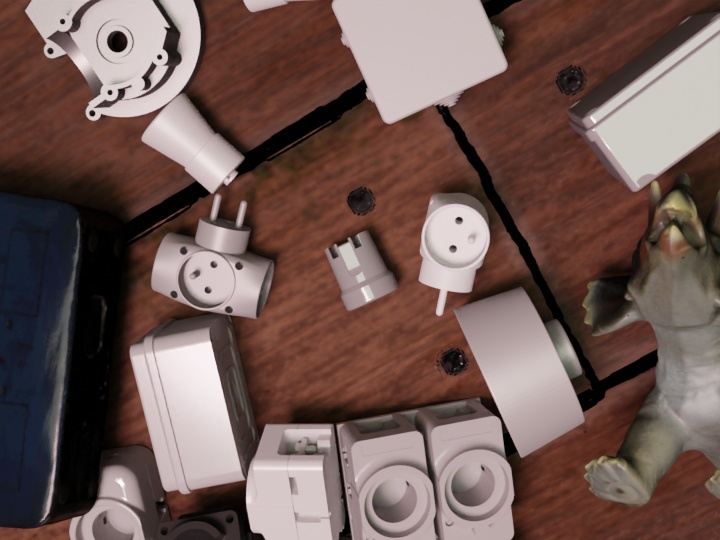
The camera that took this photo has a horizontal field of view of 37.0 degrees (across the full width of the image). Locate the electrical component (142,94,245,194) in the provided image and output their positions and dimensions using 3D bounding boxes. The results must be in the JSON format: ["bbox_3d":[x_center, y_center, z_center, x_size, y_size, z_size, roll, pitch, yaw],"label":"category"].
[{"bbox_3d":[-0.113,-0.085,0.749,0.065,0.044,0.044,42,102,-6],"label":"electrical component"}]

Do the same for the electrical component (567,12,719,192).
[{"bbox_3d":[0.192,-0.107,0.674,0.109,0.108,0.056,-37,96,11],"label":"electrical component"}]

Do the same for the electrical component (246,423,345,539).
[{"bbox_3d":[-0.045,0.155,0.749,0.056,0.050,0.089,-1,119,9],"label":"electrical component"}]

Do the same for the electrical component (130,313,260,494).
[{"bbox_3d":[-0.115,0.092,0.759,0.057,0.078,0.113,-12,98,6],"label":"electrical component"}]

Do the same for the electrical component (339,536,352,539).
[{"bbox_3d":[-0.031,0.236,0.773,0.047,0.076,0.065,4,100,6],"label":"electrical component"}]

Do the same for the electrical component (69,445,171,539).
[{"bbox_3d":[-0.176,0.185,0.791,0.054,0.059,0.095,-11,98,8],"label":"electrical component"}]

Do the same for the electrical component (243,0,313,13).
[{"bbox_3d":[-0.050,-0.197,0.723,0.065,0.044,0.044,-11,98,13],"label":"electrical component"}]

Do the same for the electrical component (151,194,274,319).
[{"bbox_3d":[-0.099,-0.013,0.757,0.077,0.044,0.079,15,101,4],"label":"electrical component"}]

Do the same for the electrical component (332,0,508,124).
[{"bbox_3d":[0.041,-0.155,0.714,0.100,0.048,0.099,-24,96,10],"label":"electrical component"}]

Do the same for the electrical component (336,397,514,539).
[{"bbox_3d":[0.052,0.194,0.750,0.105,0.060,0.186,-9,99,-10],"label":"electrical component"}]

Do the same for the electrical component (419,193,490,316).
[{"bbox_3d":[0.061,-0.009,0.721,0.043,0.077,0.079,12,100,4],"label":"electrical component"}]

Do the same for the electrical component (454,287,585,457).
[{"bbox_3d":[0.112,0.063,0.715,0.060,0.108,0.108,-25,96,4],"label":"electrical component"}]

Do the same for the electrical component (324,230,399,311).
[{"bbox_3d":[0.000,0.000,0.750,0.040,0.040,0.046,-25,90,10],"label":"electrical component"}]
